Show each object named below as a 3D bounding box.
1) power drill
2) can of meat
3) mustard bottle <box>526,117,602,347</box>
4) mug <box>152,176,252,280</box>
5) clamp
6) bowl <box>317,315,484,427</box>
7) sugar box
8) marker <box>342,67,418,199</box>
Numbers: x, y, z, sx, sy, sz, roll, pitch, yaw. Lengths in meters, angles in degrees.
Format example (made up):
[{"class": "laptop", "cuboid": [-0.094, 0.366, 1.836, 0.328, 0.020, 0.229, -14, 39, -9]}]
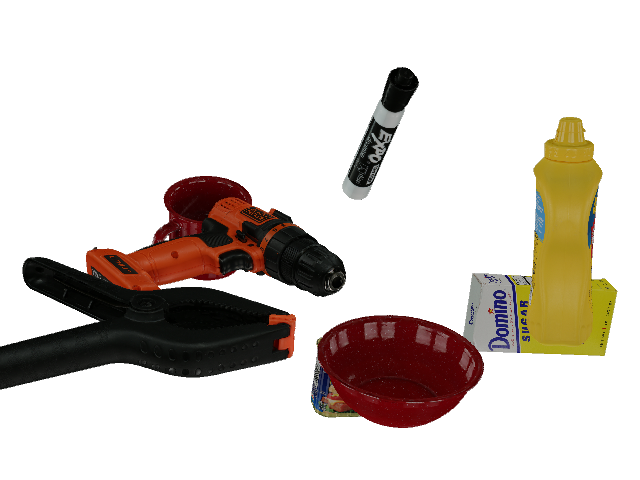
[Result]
[{"class": "power drill", "cuboid": [-0.094, 0.026, 0.933, 0.187, 0.057, 0.185, -19, 28, -32]}, {"class": "can of meat", "cuboid": [0.041, 0.168, 1.313, 0.102, 0.084, 0.057, 2, 24, -15]}, {"class": "mustard bottle", "cuboid": [0.212, -0.011, 0.926, 0.058, 0.192, 0.096, 3, 18, 12]}, {"class": "mug", "cuboid": [-0.130, -0.007, 1.141, 0.093, 0.081, 0.117, 32, 42, 32]}, {"class": "clamp", "cuboid": [-0.124, 0.054, 0.728, 0.210, 0.036, 0.164, 1, 24, -8]}, {"class": "bowl", "cuboid": [0.076, 0.134, 1.042, 0.162, 0.055, 0.162, 3, 25, -1]}, {"class": "sugar box", "cuboid": [0.272, 0.093, 1.327, 0.176, 0.093, 0.048, 1, 19, -10]}, {"class": "marker", "cuboid": [0.037, -0.067, 0.678, 0.020, 0.020, 0.121, 0, -32, -15]}]
